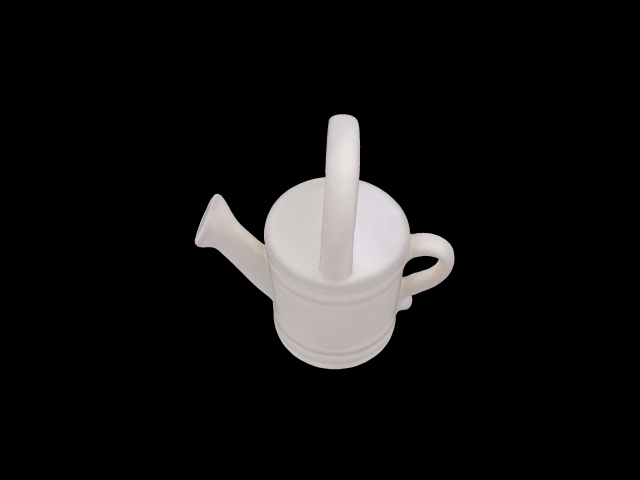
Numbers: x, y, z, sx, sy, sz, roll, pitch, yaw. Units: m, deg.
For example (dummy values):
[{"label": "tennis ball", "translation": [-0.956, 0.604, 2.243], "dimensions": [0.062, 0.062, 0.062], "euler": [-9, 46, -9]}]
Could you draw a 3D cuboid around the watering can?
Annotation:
[{"label": "watering can", "translation": [0.004, 0.003, 0.399], "dimensions": [0.173, 0.194, 0.100], "euler": [-13, 52, -10]}]
